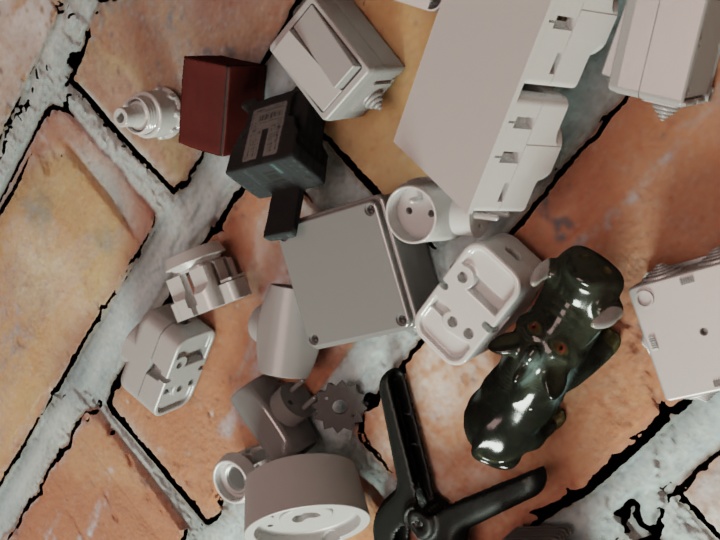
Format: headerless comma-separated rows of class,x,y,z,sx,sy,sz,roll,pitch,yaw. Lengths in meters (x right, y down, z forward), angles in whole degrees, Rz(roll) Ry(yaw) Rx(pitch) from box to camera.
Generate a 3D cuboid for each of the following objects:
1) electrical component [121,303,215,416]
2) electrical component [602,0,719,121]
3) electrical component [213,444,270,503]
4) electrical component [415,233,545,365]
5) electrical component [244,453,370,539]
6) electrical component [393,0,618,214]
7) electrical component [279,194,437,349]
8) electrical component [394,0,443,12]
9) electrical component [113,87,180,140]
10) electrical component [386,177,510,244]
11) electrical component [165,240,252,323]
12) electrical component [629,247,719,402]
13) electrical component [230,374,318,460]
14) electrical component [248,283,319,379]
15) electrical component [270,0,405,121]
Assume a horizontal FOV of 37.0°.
electrical component,-0.187,0.082,1.024,0.059,0.054,0.095,36,118,22
electrical component,0.201,-0.147,0.708,0.061,0.062,0.096,20,111,29
electrical component,-0.102,0.186,0.991,0.066,0.055,0.048,-23,87,35
electrical component,0.094,0.021,0.819,0.054,0.059,0.095,45,121,17
electrical component,-0.049,0.194,0.929,0.108,0.108,0.060,-35,51,34
electrical component,0.102,-0.145,0.747,0.105,0.060,0.186,50,131,44
electrical component,0.000,0.000,0.879,0.109,0.056,0.108,-15,92,35
electrical component,0.054,-0.250,0.785,0.078,0.057,0.113,25,114,27
electrical component,-0.195,-0.140,0.973,0.048,0.062,0.048,9,106,32
electrical component,0.073,-0.045,0.808,0.079,0.077,0.043,9,105,31
electrical component,-0.142,0.008,0.976,0.078,0.058,0.057,-21,90,32
electrical component,0.241,0.037,0.732,0.100,0.048,0.099,-19,90,35
electrical component,-0.067,0.126,0.960,0.079,0.044,0.077,-44,76,33
electrical component,-0.072,0.050,0.944,0.079,0.043,0.077,11,95,51
electrical component,-0.017,-0.163,0.850,0.062,0.061,0.096,-44,76,33
